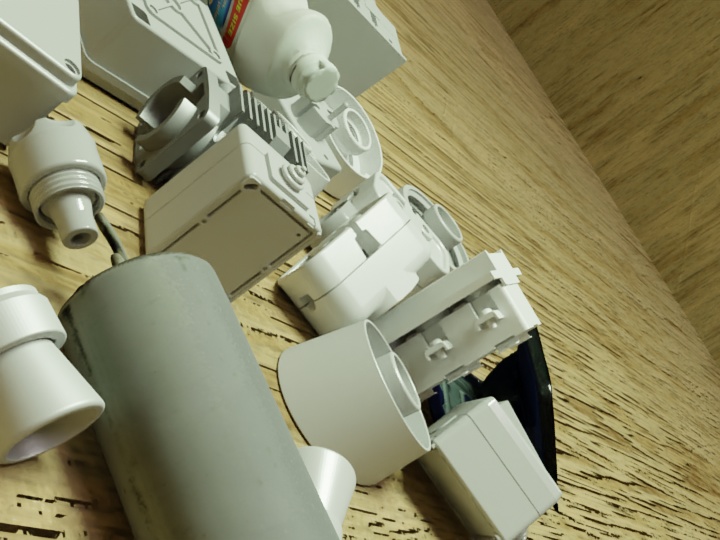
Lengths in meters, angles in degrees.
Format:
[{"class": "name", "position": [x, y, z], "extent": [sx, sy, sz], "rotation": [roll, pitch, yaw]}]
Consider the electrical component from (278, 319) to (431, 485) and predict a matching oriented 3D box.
[{"class": "electrical component", "position": [0.000, 0.081, 0.665], "extent": [0.099, 0.064, 0.099], "rotation": [61, 8, -15]}]

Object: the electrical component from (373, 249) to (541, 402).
[{"class": "electrical component", "position": [0.057, 0.044, 0.739], "extent": [0.063, 0.121, 0.079], "rotation": [60, 19, 9]}]

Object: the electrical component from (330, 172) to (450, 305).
[{"class": "electrical component", "position": [0.020, -0.022, 0.863], "extent": [0.095, 0.059, 0.053], "rotation": [48, 19, -17]}]

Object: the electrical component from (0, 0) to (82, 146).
[{"class": "electrical component", "position": [-0.198, -0.135, 0.536], "extent": [0.109, 0.056, 0.108], "rotation": [38, 24, -40]}]

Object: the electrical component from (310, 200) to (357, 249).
[{"class": "electrical component", "position": [-0.005, -0.004, 0.794], "extent": [0.077, 0.044, 0.079], "rotation": [51, 19, -8]}]

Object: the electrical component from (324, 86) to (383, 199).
[{"class": "electrical component", "position": [-0.027, -0.111, 0.938], "extent": [0.099, 0.064, 0.099], "rotation": [41, 36, -39]}]

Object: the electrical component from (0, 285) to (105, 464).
[{"class": "electrical component", "position": [-0.130, 0.040, 0.412], "extent": [0.055, 0.045, 0.045], "rotation": [58, 19, 13]}]

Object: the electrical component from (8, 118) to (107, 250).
[{"class": "electrical component", "position": [-0.144, -0.039, 0.521], "extent": [0.043, 0.043, 0.062], "rotation": [24, 36, -57]}]

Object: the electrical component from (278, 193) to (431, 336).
[{"class": "electrical component", "position": [0.000, 0.000, 0.729], "extent": [0.095, 0.054, 0.059], "rotation": [-42, 97, -33]}]

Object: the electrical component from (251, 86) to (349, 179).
[{"class": "electrical component", "position": [-0.043, -0.116, 0.851], "extent": [0.083, 0.076, 0.047], "rotation": [60, 19, 18]}]

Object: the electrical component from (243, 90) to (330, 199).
[{"class": "electrical component", "position": [-0.070, -0.079, 0.776], "extent": [0.099, 0.064, 0.099], "rotation": [47, 6, -7]}]

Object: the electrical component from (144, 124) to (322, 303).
[{"class": "electrical component", "position": [-0.069, -0.035, 0.612], "extent": [0.062, 0.096, 0.061], "rotation": [40, 22, -37]}]

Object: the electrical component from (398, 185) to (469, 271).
[{"class": "electrical component", "position": [0.055, -0.025, 0.953], "extent": [0.108, 0.060, 0.108], "rotation": [46, 20, -22]}]

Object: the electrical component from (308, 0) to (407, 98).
[{"class": "electrical component", "position": [-0.059, -0.230, 0.957], "extent": [0.186, 0.105, 0.060], "rotation": [39, 28, -38]}]

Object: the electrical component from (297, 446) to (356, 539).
[{"class": "electrical component", "position": [-0.026, 0.124, 0.526], "extent": [0.044, 0.044, 0.065], "rotation": [46, 25, -24]}]

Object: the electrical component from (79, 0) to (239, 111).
[{"class": "electrical component", "position": [-0.143, -0.160, 0.714], "extent": [0.109, 0.056, 0.108], "rotation": [30, 30, -51]}]

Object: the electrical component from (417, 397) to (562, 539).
[{"class": "electrical component", "position": [0.088, 0.136, 0.710], "extent": [0.096, 0.061, 0.062], "rotation": [55, -18, 1]}]
